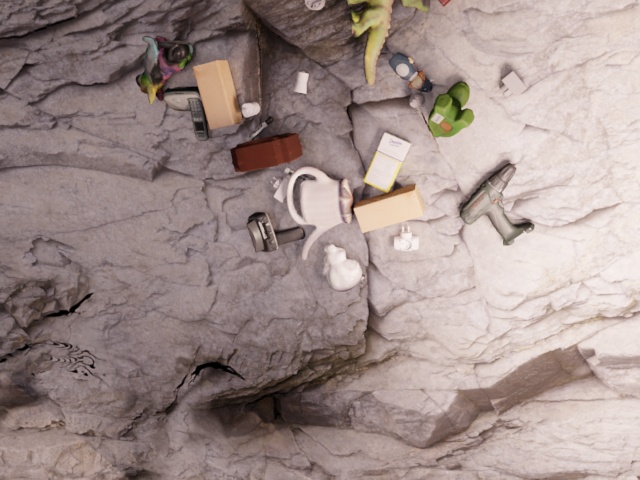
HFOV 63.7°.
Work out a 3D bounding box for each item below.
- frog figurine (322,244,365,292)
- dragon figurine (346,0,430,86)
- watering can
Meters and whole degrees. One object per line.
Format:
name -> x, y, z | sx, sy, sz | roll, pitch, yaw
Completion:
frog figurine -> 0.068, 0.092, 1.768 | 0.137, 0.125, 0.157 | -7, 119, 37
dragon figurine -> 0.202, -0.678, 1.495 | 0.242, 0.124, 0.406 | -14, 104, 10
watering can -> 0.005, -0.087, 1.736 | 0.224, 0.106, 0.341 | -1, 116, 15
